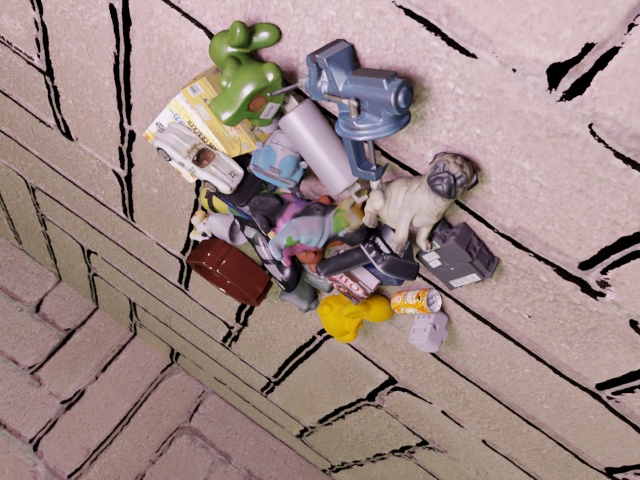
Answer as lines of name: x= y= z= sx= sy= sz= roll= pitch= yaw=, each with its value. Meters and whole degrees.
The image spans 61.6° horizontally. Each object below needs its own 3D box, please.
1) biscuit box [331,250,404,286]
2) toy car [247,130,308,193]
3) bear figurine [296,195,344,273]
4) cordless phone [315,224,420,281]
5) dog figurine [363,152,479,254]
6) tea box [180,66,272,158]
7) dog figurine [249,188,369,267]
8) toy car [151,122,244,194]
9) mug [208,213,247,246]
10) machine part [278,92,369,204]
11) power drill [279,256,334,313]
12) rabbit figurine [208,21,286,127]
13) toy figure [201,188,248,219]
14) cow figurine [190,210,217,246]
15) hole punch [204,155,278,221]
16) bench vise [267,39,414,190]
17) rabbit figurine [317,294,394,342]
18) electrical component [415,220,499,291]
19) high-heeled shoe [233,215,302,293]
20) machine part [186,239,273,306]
biscuit box: x=0.105 y=0.062 z=1.200 sx=0.203 sy=0.059 sz=0.062 roll=-2 pitch=130 yaw=46
toy car: x=-0.068 y=-0.159 z=1.035 sx=0.109 sy=0.162 sz=0.103 roll=25 pitch=104 yaw=-1
bear figurine: x=-0.007 y=-0.003 z=1.196 sx=0.132 sy=0.120 sz=0.195 roll=-20 pitch=160 yaw=8
cordless phone: x=0.087 y=0.044 z=1.054 sx=0.147 sy=0.184 sz=0.088 roll=-119 pitch=9 yaw=-58
dog figurine: x=0.169 y=-0.093 z=0.933 sx=0.172 sy=0.121 sz=0.190 roll=44 pitch=126 yaw=27
tea box: x=-0.182 y=-0.254 z=1.061 sx=0.098 sy=0.068 sz=0.169 roll=-4 pitch=131 yaw=47
dog figurine: x=-0.009 y=-0.050 z=1.054 sx=0.191 sy=0.219 sz=0.108 roll=60 pitch=179 yaw=21
toy car: x=-0.252 y=-0.169 z=1.108 sx=0.202 sy=0.073 sz=0.056 roll=35 pitch=152 yaw=-2
mug: x=-0.243 y=-0.046 z=1.384 sx=0.107 sy=0.081 sz=0.109 roll=15 pitch=130 yaw=38
machine part: x=0.004 y=-0.165 z=0.967 sx=0.243 sy=0.079 sz=0.079 roll=52 pitch=146 yaw=-8
power drill: x=-0.063 y=0.087 z=1.390 sx=0.232 sy=0.086 sz=0.207 roll=27 pitch=140 yaw=15
rabbit figurine: x=-0.139 y=-0.298 z=0.913 sx=0.170 sy=0.121 sz=0.159 roll=58 pitch=139 yaw=19
toy figure: x=-0.202 y=-0.095 z=1.266 sx=0.180 sy=0.089 sz=0.082 roll=20 pitch=139 yaw=30
cow figurine: x=-0.305 y=-0.011 z=1.495 sx=0.098 sy=0.068 sz=0.167 roll=21 pitch=149 yaw=13
hole punch: x=-0.165 y=-0.117 z=1.175 sx=0.116 sy=0.142 sz=0.092 roll=30 pitch=172 yaw=25
bench vise: x=0.056 y=-0.190 z=0.869 sx=0.224 sy=0.129 sz=0.240 roll=12 pitch=134 yaw=32
rabbit figurine: x=0.091 y=0.163 z=1.304 sx=0.173 sy=0.122 sz=0.162 roll=-7 pitch=146 yaw=20
electrical component: x=0.251 y=0.025 z=1.015 sx=0.134 sy=0.058 sz=0.115 roll=45 pitch=145 yaw=-12
high-heeled shoe: x=-0.132 y=0.018 z=1.303 sx=0.249 sy=0.086 sz=0.145 roll=39 pitch=142 yaw=36
machine part: x=-0.236 y=0.083 z=1.416 sx=0.201 sy=0.087 sz=0.201 roll=41 pitch=160 yaw=-25
